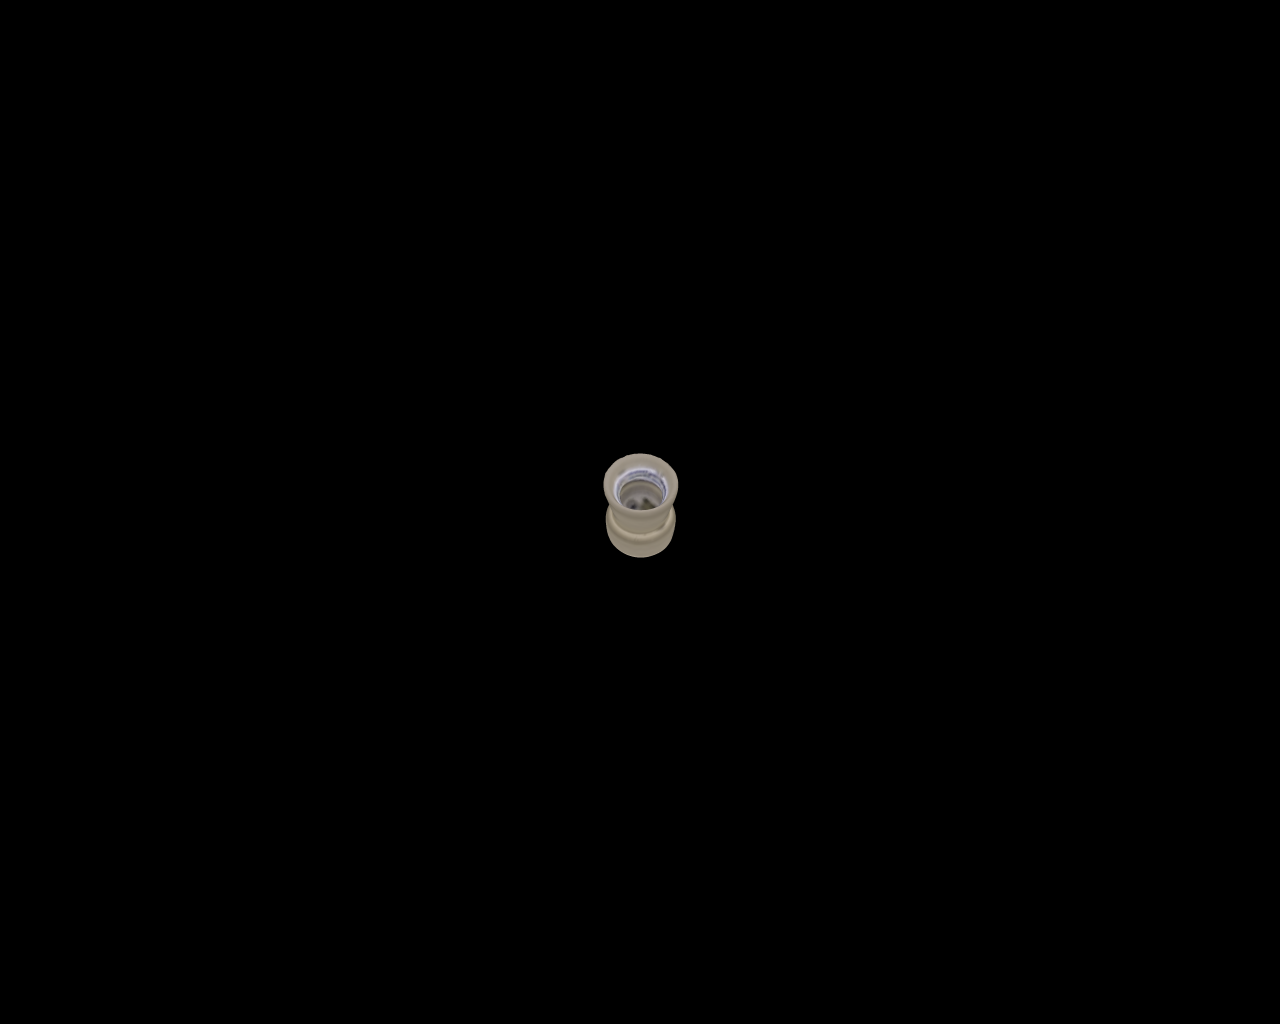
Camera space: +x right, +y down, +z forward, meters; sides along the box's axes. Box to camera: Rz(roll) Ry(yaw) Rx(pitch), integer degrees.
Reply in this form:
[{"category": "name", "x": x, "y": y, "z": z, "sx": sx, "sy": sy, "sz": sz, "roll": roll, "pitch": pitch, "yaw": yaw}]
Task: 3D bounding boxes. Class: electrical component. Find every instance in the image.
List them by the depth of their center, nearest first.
[{"category": "electrical component", "x": 0.001, "y": -0.003, "z": 0.650, "sx": 0.045, "sy": 0.045, "sz": 0.055, "roll": 0, "pitch": -34, "yaw": 0}]
